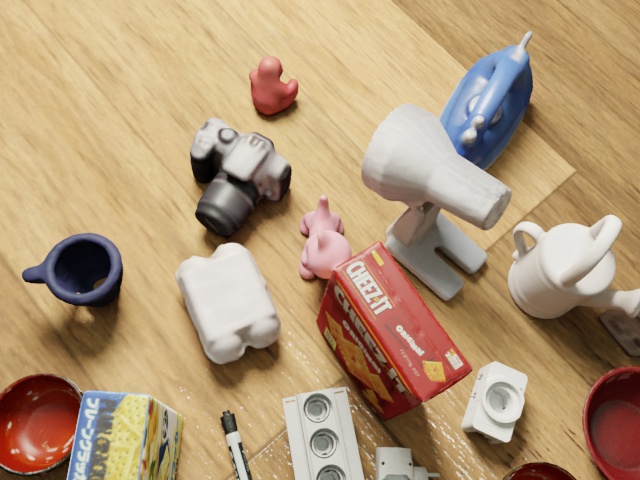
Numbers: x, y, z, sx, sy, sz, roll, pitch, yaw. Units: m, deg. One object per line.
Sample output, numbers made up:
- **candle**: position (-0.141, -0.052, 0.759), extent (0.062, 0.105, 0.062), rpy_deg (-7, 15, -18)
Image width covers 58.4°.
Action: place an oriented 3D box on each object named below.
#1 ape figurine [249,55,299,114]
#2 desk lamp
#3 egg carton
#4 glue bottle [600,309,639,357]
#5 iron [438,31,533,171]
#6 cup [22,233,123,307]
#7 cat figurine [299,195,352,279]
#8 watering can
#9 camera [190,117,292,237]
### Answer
- **ape figurine**: position (-0.074, -0.242, 0.868), extent (0.077, 0.092, 0.076), rpy_deg (32, 69, 8)
- **desk lamp**: position (0.149, -0.050, 0.745), extent (0.203, 0.213, 0.118), rpy_deg (42, 70, 12)
- **egg carton**: position (-0.118, 0.080, 0.746), extent (0.107, 0.069, 0.150), rpy_deg (-24, 72, -14)
- **glue bottle**: position (0.435, 0.097, 0.734), extent (0.037, 0.173, 0.078), rpy_deg (-30, 73, -16)
- **iron**: position (0.241, -0.186, 0.848), extent (0.118, 0.141, 0.258), rpy_deg (29, 68, 7)
- **cup**: position (-0.302, 0.051, 0.727), extent (0.118, 0.095, 0.091), rpy_deg (-7, 69, -8)
- **cat figurine**: position (0.007, 0.003, 0.763), extent (0.067, 0.118, 0.128), rpy_deg (0, 68, -5)
- **watering can**: position (0.334, 0.033, 0.740), extent (0.173, 0.194, 0.101), rpy_deg (19, 67, 3)
- **camera**: position (-0.128, -0.085, 0.795), extent (0.143, 0.101, 0.137), rpy_deg (28, 68, 6)
